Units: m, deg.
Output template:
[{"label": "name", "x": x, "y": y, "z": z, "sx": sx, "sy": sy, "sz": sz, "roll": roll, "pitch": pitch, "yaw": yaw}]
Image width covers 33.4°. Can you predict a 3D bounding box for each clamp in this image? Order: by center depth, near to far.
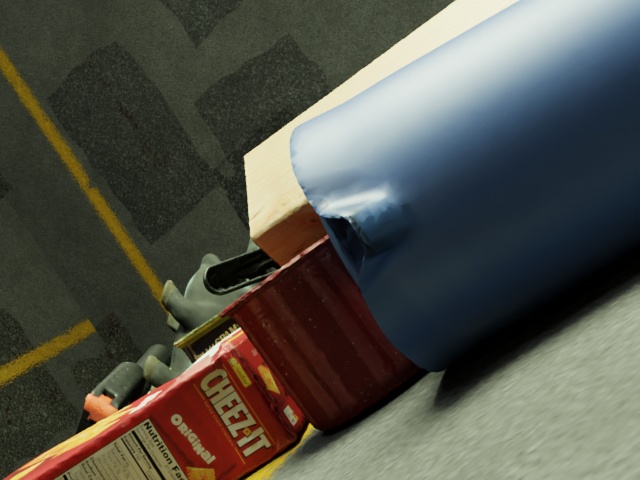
[{"label": "clamp", "x": -0.006, "y": 0.001, "z": 0.865, "sx": 0.120, "sy": 0.039, "sz": 0.171, "roll": -27, "pitch": -7, "yaw": 32}, {"label": "clamp", "x": -0.184, "y": 0.162, "z": 0.924, "sx": 0.164, "sy": 0.036, "sz": 0.210, "roll": -62, "pitch": -1, "yaw": -7}]

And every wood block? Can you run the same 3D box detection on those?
[{"label": "wood block", "x": 0.063, "y": -0.057, "z": 0.630, "sx": 0.206, "sy": 0.090, "sz": 0.091, "roll": -35, "pitch": 35, "yaw": 19}]

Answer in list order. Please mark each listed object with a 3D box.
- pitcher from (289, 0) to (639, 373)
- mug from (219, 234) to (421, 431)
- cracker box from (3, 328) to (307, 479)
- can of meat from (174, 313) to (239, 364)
[{"label": "pitcher", "x": 0.120, "y": -0.054, "z": 0.478, "sx": 0.243, "sy": 0.145, "sz": 0.149, "roll": -31, "pitch": 37, "yaw": 17}, {"label": "mug", "x": 0.010, "y": 0.044, "z": 0.566, "sx": 0.093, "sy": 0.081, "sz": 0.117, "roll": -36, "pitch": -1, "yaw": 8}, {"label": "cracker box", "x": -0.109, "y": 0.133, "z": 0.667, "sx": 0.214, "sy": 0.072, "sz": 0.164, "roll": -34, "pitch": 0, "yaw": 7}, {"label": "can of meat", "x": -0.046, "y": 0.085, "z": 0.817, "sx": 0.102, "sy": 0.084, "sz": 0.057, "roll": -35, "pitch": -1, "yaw": 22}]
